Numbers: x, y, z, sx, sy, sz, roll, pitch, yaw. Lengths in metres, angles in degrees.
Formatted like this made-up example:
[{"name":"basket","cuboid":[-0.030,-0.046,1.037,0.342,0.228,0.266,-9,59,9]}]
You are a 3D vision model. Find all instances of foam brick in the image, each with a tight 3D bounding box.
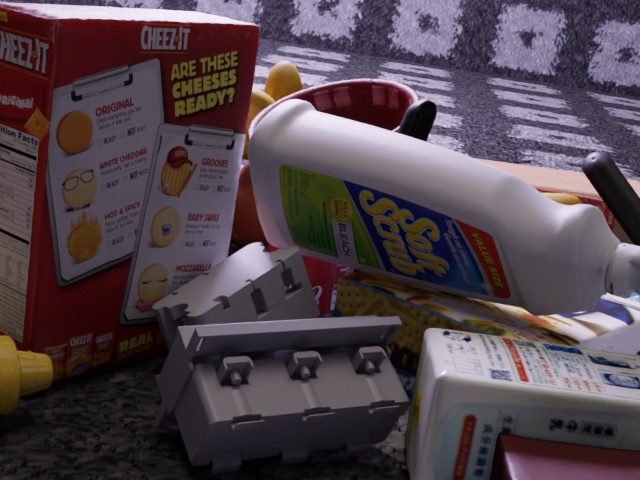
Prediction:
[{"name":"foam brick","cuboid":[0.121,0.130,0.508,0.078,0.053,0.051,7,16,-1]}]

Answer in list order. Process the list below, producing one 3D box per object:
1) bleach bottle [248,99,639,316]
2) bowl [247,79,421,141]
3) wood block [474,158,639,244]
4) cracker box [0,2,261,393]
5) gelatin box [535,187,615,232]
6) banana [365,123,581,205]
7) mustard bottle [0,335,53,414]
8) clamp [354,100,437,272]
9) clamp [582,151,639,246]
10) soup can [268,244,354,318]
[{"name":"bleach bottle","cuboid":[0.078,-0.015,0.658,0.251,0.102,0.068,15,42,29]},{"name":"bowl","cuboid":[0.017,-0.091,0.984,0.162,0.055,0.162,-10,31,6]},{"name":"wood block","cuboid":[0.202,-0.018,1.003,0.206,0.090,0.091,8,17,-3]},{"name":"cracker box","cuboid":[-0.126,-0.031,0.649,0.072,0.214,0.163,19,19,33]},{"name":"gelatin box","cuboid":[0.213,0.005,0.927,0.073,0.089,0.030,11,-7,2]},{"name":"banana","cuboid":[0.108,-0.036,0.863,0.198,0.069,0.037,22,-5,14]},{"name":"mustard bottle","cuboid":[-0.227,0.071,0.522,0.191,0.058,0.096,-1,19,-31]},{"name":"clamp","cuboid":[0.058,-0.011,0.824,0.039,0.172,0.120,12,38,-39]},{"name":"clamp","cuboid":[0.291,0.036,0.856,0.164,0.036,0.210,38,23,-43]},{"name":"soup can","cuboid":[-0.005,0.001,0.806,0.068,0.102,0.068,7,16,-2]}]
